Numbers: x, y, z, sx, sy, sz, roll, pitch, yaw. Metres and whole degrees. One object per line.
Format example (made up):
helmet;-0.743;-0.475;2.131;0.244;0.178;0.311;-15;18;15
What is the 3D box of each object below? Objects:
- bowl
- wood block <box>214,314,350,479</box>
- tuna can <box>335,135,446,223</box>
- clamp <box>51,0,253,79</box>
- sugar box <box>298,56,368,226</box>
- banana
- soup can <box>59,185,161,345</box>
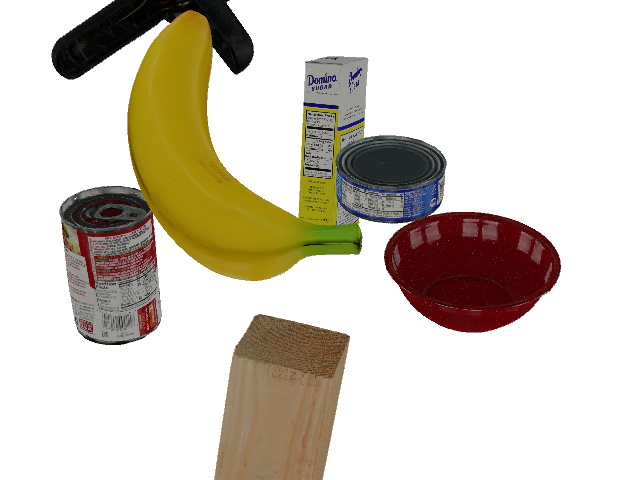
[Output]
bowl;0.139;0.037;0.995;0.162;0.055;0.162;-1;34;0
wood block;-0.040;0.183;0.961;0.090;0.206;0.090;13;22;7
tuna can;0.055;-0.048;0.832;0.086;0.034;0.086;0;32;0
clamp;-0.081;-0.152;0.665;0.120;0.171;0.039;10;-42;13
sugar box;0.012;-0.095;1.079;0.048;0.176;0.093;5;14;18
banana;-0.052;-0.041;0.483;0.069;0.037;0.198;-18;46;-16
soup can;-0.156;0.019;0.804;0.068;0.102;0.068;0;29;0
